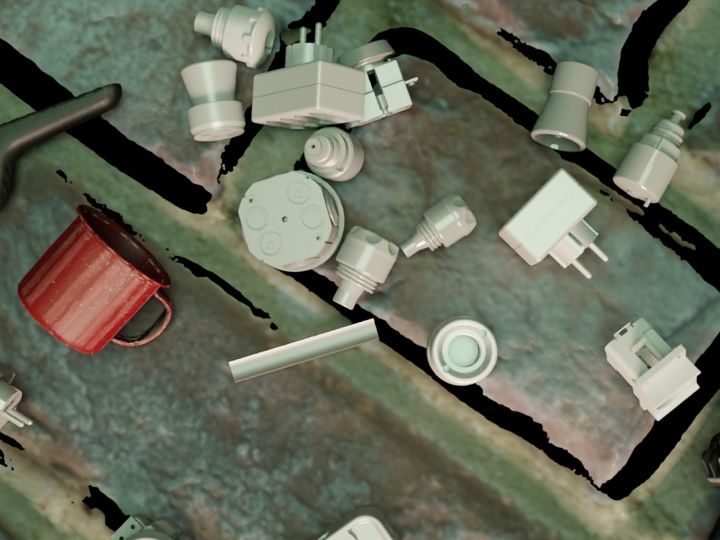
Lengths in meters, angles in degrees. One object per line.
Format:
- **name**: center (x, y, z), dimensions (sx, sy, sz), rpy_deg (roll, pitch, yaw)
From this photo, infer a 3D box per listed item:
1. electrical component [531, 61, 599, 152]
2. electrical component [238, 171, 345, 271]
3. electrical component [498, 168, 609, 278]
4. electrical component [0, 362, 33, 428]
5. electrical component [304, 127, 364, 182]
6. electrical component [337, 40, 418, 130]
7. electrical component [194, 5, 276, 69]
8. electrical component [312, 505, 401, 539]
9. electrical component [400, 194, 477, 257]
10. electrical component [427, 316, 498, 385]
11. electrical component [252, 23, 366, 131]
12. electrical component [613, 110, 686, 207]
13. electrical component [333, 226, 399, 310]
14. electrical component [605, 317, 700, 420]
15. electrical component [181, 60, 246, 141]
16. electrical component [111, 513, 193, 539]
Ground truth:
- **electrical component**: center (0.165, -0.131, 0.850), dimensions (0.044, 0.044, 0.065), rpy_deg (16, 82, 3)
- **electrical component**: center (-0.054, -0.039, 0.842), dimensions (0.080, 0.051, 0.080), rpy_deg (0, 90, 7)
- **electrical component**: center (0.159, -0.028, 0.839), dimensions (0.077, 0.047, 0.065), rpy_deg (45, 89, 4)
- **electrical component**: center (-0.291, 0.100, 0.838), dimensions (0.077, 0.065, 0.047), rpy_deg (31, 88, 3)
- **electrical component**: center (-0.024, -0.091, 0.838), dimensions (0.040, 0.078, 0.040), rpy_deg (0, 89, 16)
- **electrical component**: center (0.011, -0.149, 0.854), dimensions (0.066, 0.048, 0.055), rpy_deg (-20, 93, 1)
- **electrical component**: center (-0.101, -0.191, 0.861), dimensions (0.062, 0.048, 0.048), rpy_deg (17, 87, 10)
- **electrical component**: center (-0.015, 0.226, 0.823), dimensions (0.095, 0.059, 0.053), rpy_deg (-35, 86, 0)
- **electrical component**: center (0.060, -0.032, 0.850), dimensions (0.061, 0.035, 0.035), rpy_deg (-35, 86, 2)
- **electrical component**: center (0.080, 0.063, 0.837), dimensions (0.055, 0.047, 0.055), rpy_deg (0, 86, 2)
- **electrical component**: center (-0.040, -0.152, 0.833), dimensions (0.047, 0.083, 0.075), rpy_deg (6, 85, -42)
- **electrical component**: center (0.231, -0.089, 0.844), dimensions (0.040, 0.040, 0.078), rpy_deg (30, 88, 4)
- **electrical component**: center (0.000, 0.000, 0.845), dimensions (0.043, 0.043, 0.062), rpy_deg (27, 89, 3)
- **electrical component**: center (0.222, 0.074, 0.821), dimensions (0.042, 0.081, 0.063), rpy_deg (-38, 64, -1)
- **electrical component**: center (-0.117, -0.134, 0.857), dimensions (0.045, 0.045, 0.055), rpy_deg (-10, 87, 1)
- **electrical component**: center (-0.159, 0.227, 0.830), dimensions (0.078, 0.057, 0.058), rpy_deg (44, 89, 4)
